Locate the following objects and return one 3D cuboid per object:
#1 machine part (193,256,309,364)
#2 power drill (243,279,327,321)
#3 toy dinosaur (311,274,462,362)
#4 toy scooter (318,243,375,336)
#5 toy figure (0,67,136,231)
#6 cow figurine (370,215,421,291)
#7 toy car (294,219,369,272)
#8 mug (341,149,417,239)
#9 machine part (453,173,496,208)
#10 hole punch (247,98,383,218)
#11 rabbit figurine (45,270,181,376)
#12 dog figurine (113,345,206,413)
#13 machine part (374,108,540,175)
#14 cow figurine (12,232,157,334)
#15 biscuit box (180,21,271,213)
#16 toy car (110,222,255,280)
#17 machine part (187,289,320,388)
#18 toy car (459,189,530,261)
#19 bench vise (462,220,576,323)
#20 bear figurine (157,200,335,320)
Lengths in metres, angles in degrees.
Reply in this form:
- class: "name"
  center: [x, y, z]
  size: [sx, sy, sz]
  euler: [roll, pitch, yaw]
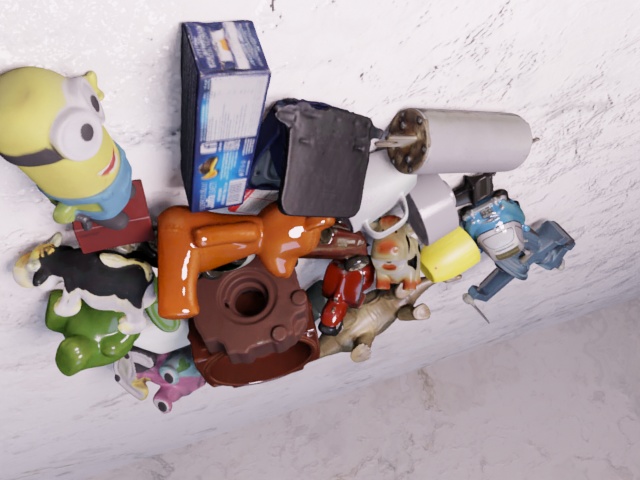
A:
- class: "machine part"
  center: [-0.104, 0.089, 0.784]
  size: [0.179, 0.179, 0.056]
  euler: [-17, 153, -6]
- class: "power drill"
  center: [-0.084, 0.123, 0.983]
  size: [0.207, 0.086, 0.232]
  euler: [-8, 155, -34]
- class: "toy dinosaur"
  center: [0.073, 0.175, 1.099]
  size: [0.471, 0.105, 0.198]
  euler: [-28, 179, 7]
- class: "toy scooter"
  center: [0.046, 0.058, 0.883]
  size: [0.075, 0.184, 0.135]
  euler: [17, 132, 12]
- class: "toy figure"
  center: [-0.214, -0.068, 0.460]
  size: [0.089, 0.082, 0.180]
  euler: [-17, 159, -12]
- class: "cow figurine"
  center: [0.125, 0.018, 0.877]
  size: [0.086, 0.127, 0.195]
  euler: [-2, 178, 16]
- class: "toy car"
  center: [-0.002, -0.002, 0.754]
  size: [0.202, 0.089, 0.053]
  euler: [3, 151, -40]
- class: "mug"
  center: [0.072, -0.062, 0.672]
  size: [0.107, 0.110, 0.080]
  euler: [-32, 151, -3]
- class: "machine part"
  center: [0.210, -0.065, 0.847]
  size: [0.139, 0.039, 0.084]
  euler: [-23, 162, 5]
- class: "hole punch"
  center: [-0.013, -0.089, 0.571]
  size: [0.142, 0.092, 0.115]
  euler: [3, 106, -36]
- class: "rabbit figurine"
  center: [-0.270, 0.095, 0.735]
  size: [0.159, 0.121, 0.170]
  euler: [13, 127, -41]
- class: "dog figurine"
  center: [-0.263, 0.231, 1.053]
  size: [0.219, 0.192, 0.108]
  euler: [-26, 135, -61]
- class: "machine part"
  center: [0.170, -0.118, 0.649]
  size: [0.243, 0.079, 0.079]
  euler: [-6, 154, -30]
- class: "cow figurine"
  center: [-0.272, 0.039, 0.613]
  size: [0.167, 0.068, 0.098]
  euler: [17, 136, -3]
- class: "biscuit box"
  center: [-0.094, -0.102, 0.496]
  size: [0.059, 0.063, 0.202]
  euler: [-11, 156, -21]
- class: "toy car"
  center: [-0.175, 0.014, 0.701]
  size: [0.201, 0.056, 0.073]
  euler: [7, 151, -44]
- class: "machine part"
  center: [-0.104, 0.167, 0.890]
  size: [0.201, 0.087, 0.201]
  euler: [-14, 146, -5]
- class: "toy car"
  center: [0.318, -0.018, 0.954]
  size: [0.109, 0.103, 0.161]
  euler: [-28, 157, 17]
- class: "bench vise"
  center: [0.399, 0.052, 1.123]
  size: [0.223, 0.129, 0.240]
  euler: [15, 123, -41]
- class: "bear figurine"
  center: [-0.086, 0.016, 0.615]
  size: [0.196, 0.131, 0.120]
  euler: [1, -177, -20]
